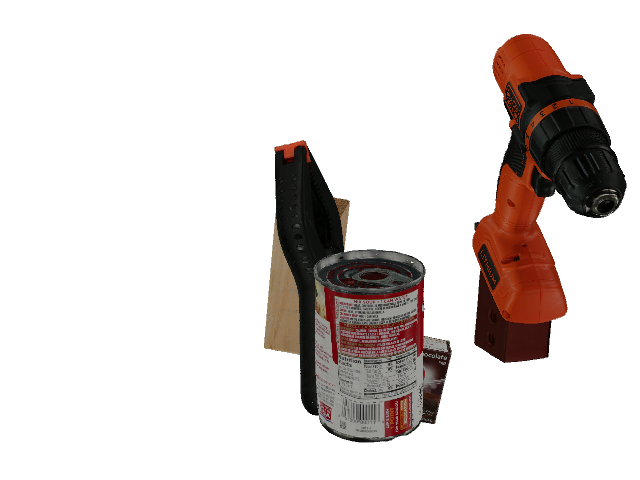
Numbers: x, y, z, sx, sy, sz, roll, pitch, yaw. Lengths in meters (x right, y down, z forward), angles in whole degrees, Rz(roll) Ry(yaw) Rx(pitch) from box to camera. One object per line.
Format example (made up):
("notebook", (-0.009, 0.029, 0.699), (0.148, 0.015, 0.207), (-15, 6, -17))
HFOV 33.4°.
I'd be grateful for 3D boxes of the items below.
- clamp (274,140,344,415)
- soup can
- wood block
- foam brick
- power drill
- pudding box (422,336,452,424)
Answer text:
("clamp", (0.004, 0.023, 0.874), (0.036, 0.210, 0.164), (-11, 1, 20))
("soup can", (0.031, 0.065, 0.659), (0.068, 0.102, 0.068), (-1, 19, 0))
("wood block", (-0.020, 0.047, 1.486), (0.090, 0.206, 0.090), (9, 22, 7))
("foam brick", (0.180, 0.068, 0.994), (0.051, 0.078, 0.053), (-7, 19, -25))
("power drill", (0.161, -0.030, 0.773), (0.057, 0.188, 0.184), (-3, 41, -7))
("pudding box", (0.079, 0.145, 1.161), (0.113, 0.090, 0.039), (9, 23, -3))
